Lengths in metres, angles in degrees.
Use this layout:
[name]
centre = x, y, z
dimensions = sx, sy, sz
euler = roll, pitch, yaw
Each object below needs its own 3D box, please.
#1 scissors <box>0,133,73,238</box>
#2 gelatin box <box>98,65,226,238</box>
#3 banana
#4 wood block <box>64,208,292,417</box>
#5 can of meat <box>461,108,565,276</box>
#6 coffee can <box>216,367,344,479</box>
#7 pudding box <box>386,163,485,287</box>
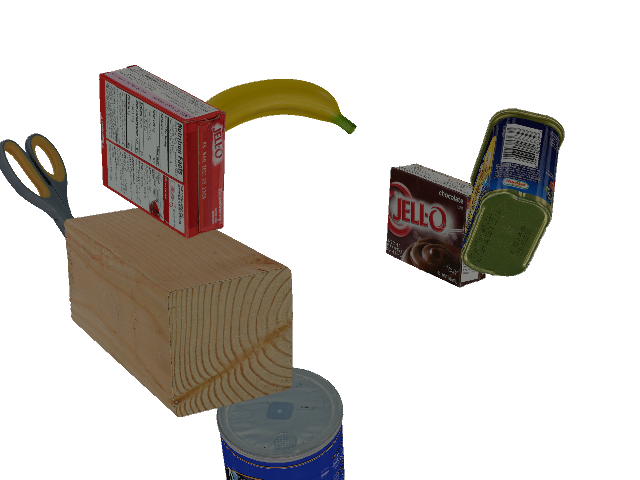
[scissors]
centre = -0.250, -0.027, 1.070
dimensions = 0.016, 0.201, 0.096
euler = -26, 27, 23
[gelatin box]
centre = -0.091, -0.052, 0.615
dimensions = 0.030, 0.073, 0.089
euler = -23, 39, -38
[banana]
centre = -0.056, -0.136, 1.098
dimensions = 0.197, 0.037, 0.070
euler = -9, 48, -30
[wood block]
centre = -0.109, 0.042, 0.782
dimensions = 0.090, 0.090, 0.206
euler = -10, 19, -30
[can of meat]
centre = 0.144, -0.033, 0.806
dimensions = 0.057, 0.084, 0.102
euler = 14, -37, 3
[coffee can]
centre = -0.030, 0.193, 0.901
dimensions = 0.103, 0.140, 0.103
euler = -2, 36, 1
[pudding box]
centre = 0.111, -0.017, 1.017
dimensions = 0.039, 0.090, 0.114
euler = -14, 24, -35
